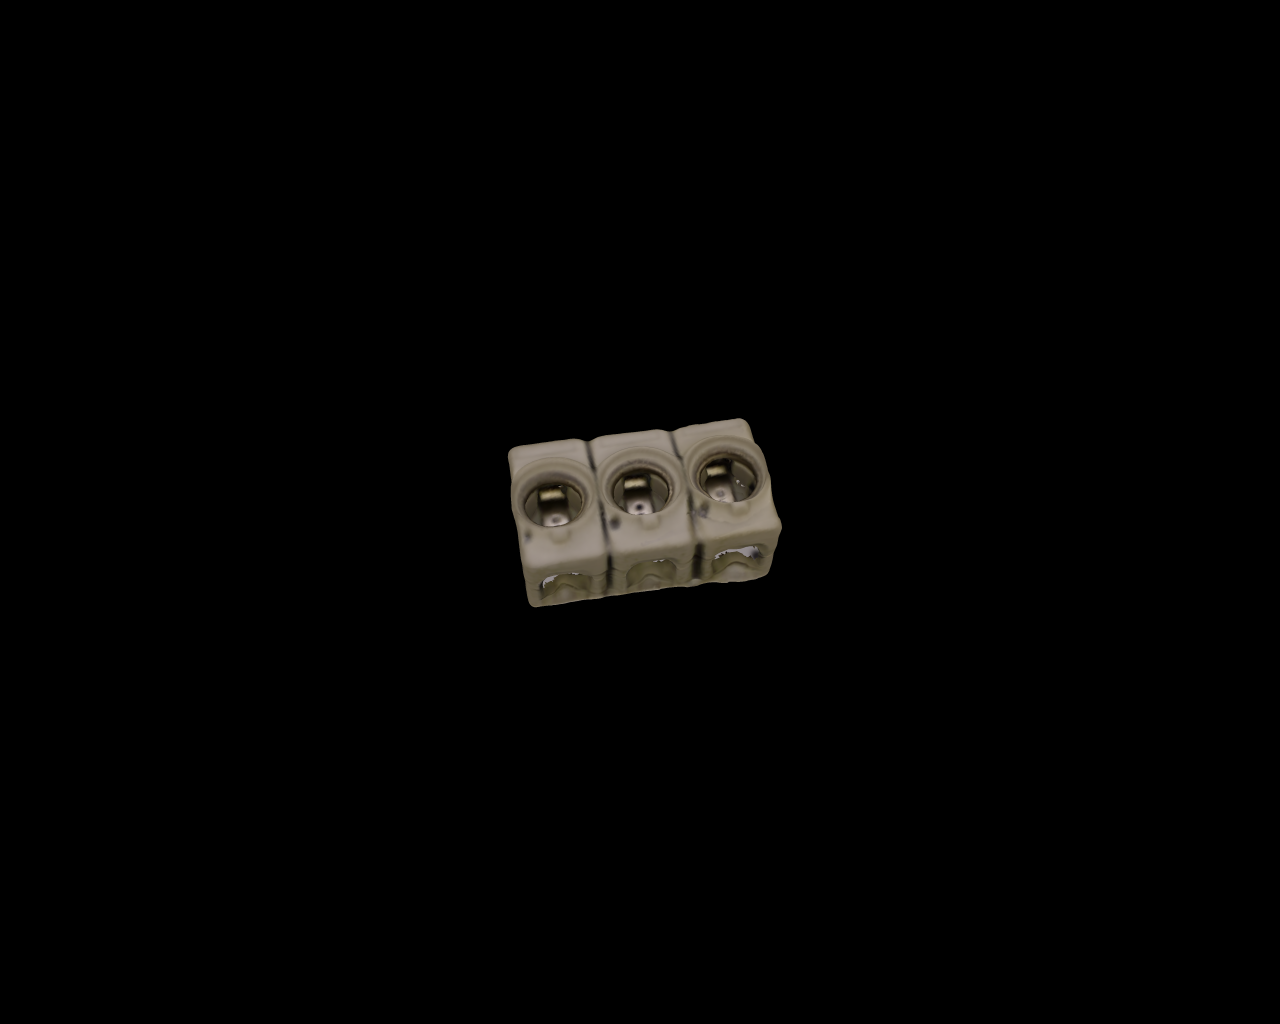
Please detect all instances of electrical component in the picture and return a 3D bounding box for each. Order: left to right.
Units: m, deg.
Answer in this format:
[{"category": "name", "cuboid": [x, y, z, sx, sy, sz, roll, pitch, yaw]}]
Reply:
[{"category": "electrical component", "cuboid": [0.001, -0.003, 0.650, 0.150, 0.090, 0.061, -8, -33, -5]}]
